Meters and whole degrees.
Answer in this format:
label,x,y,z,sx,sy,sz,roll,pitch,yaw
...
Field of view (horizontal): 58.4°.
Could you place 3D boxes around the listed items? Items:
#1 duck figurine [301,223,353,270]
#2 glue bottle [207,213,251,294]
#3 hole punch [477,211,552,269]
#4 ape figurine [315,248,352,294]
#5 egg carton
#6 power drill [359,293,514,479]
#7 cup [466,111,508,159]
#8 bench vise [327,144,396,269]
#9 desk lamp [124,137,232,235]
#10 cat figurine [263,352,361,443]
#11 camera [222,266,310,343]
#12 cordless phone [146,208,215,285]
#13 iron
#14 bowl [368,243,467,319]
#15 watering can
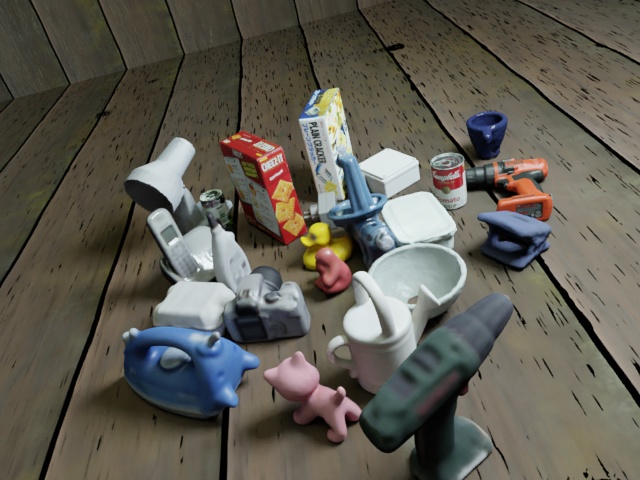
label,x,y,z,sx,sy,sz,roll,pitch,yaw
duck figurine,0.010,0.004,1.133,0.104,0.086,0.077,-16,34,-1
glue bottle,-0.184,0.020,1.107,0.037,0.173,0.078,4,39,26
hole punch,0.348,-0.019,1.031,0.101,0.091,0.108,-33,38,-24
ape figurine,0.016,0.053,1.056,0.076,0.092,0.078,-6,35,13
egg carton,-0.229,0.130,1.060,0.150,0.069,0.107,0,37,21
power drill,0.154,0.194,0.695,0.230,0.209,0.075,-32,38,-23
cup,0.385,-0.230,1.314,0.091,0.095,0.118,-4,36,16
bench vise,0.090,-0.065,1.082,0.122,0.220,0.206,-32,38,-23
desk lamp,-0.325,-0.111,1.313,0.117,0.214,0.203,6,40,28
cat figurine,-0.013,0.212,0.815,0.127,0.118,0.067,11,42,34
camera,-0.093,0.100,1.023,0.143,0.101,0.137,-8,35,11
cordless phone,-0.266,0.001,1.155,0.093,0.185,0.148,9,41,32
iron,-0.237,0.188,0.915,0.257,0.142,0.119,1,37,23
bowl,0.166,0.083,0.970,0.167,0.075,0.167,-10,34,7
watering can,0.091,0.123,0.835,0.173,0.194,0.100,-36,39,-28
